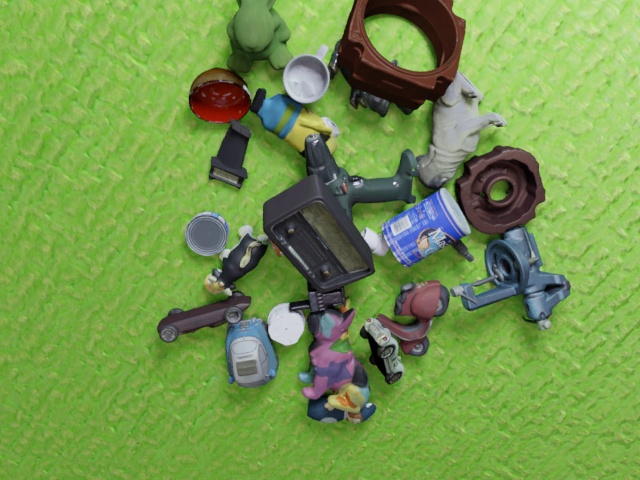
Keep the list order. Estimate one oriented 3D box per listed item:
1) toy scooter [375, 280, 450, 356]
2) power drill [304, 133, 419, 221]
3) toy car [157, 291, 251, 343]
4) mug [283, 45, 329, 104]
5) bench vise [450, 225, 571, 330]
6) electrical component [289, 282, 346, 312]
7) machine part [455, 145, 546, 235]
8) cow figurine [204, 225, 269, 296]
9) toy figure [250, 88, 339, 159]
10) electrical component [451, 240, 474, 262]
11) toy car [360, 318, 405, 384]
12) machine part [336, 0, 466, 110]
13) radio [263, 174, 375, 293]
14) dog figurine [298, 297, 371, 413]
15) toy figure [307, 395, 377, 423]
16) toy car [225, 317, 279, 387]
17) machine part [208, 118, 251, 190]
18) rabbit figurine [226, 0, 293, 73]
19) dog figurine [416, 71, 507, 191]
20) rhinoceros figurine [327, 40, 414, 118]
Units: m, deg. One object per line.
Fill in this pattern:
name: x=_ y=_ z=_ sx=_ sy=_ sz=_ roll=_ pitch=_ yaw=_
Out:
toy scooter: x=0.186 y=0.158 z=1.138 sx=0.135 sy=0.075 sz=0.183 roll=16 pitch=110 yaw=-6
power drill: x=0.080 y=-0.114 z=1.018 sx=0.207 sy=0.086 sz=0.231 roll=-15 pitch=131 yaw=-10
toy car: x=-0.237 y=0.160 z=1.110 sx=0.202 sy=0.089 sz=0.053 roll=-15 pitch=106 yaw=0
mug: x=-0.023 y=-0.301 z=0.974 sx=0.081 sy=0.107 sz=0.109 roll=24 pitch=100 yaw=-10
bench vise: x=0.378 y=0.094 z=1.092 sx=0.241 sy=0.129 sz=0.223 roll=-16 pitch=99 yaw=-16
electrical component: x=-0.008 y=0.113 z=1.116 sx=0.119 sy=0.075 sz=0.047 roll=-7 pitch=108 yaw=2
machine part: x=0.359 y=-0.100 z=1.077 sx=0.179 sy=0.056 sz=0.179 roll=-1 pitch=108 yaw=-3
cow figurine: x=-0.171 y=0.055 z=1.078 sx=0.068 sy=0.098 sz=0.167 roll=36 pitch=101 yaw=-18
toy figure: x=-0.048 y=-0.215 z=1.013 sx=0.180 sy=0.082 sz=0.089 roll=25 pitch=124 yaw=-17
electrical component: x=0.277 y=0.004 z=1.100 sx=0.021 sy=0.063 sz=0.094 roll=-41 pitch=103 yaw=9
toy car: x=0.133 y=0.232 z=1.116 sx=0.056 sy=0.074 sz=0.201 roll=-33 pitch=139 yaw=-12
machine part: x=0.143 y=-0.345 z=0.932 sx=0.201 sy=0.087 sz=0.201 roll=19 pitch=70 yaw=-9
radio: x=-0.002 y=-0.003 z=1.009 sx=0.131 sy=0.073 sz=0.229 roll=-25 pitch=129 yaw=17
dog figurine: x=0.046 y=0.236 z=1.138 sx=0.191 sy=0.108 sz=0.219 roll=20 pitch=102 yaw=-8
toy figure: x=0.049 y=0.382 z=1.205 sx=0.155 sy=0.064 sz=0.057 roll=6 pitch=90 yaw=0
toy car: x=-0.146 y=0.250 z=1.134 sx=0.109 sy=0.103 sz=0.161 roll=-7 pitch=108 yaw=-2
machine part: x=-0.168 y=-0.163 z=1.031 sx=0.084 sy=0.039 sz=0.138 roll=22 pitch=127 yaw=-1
rabbit figurine: x=-0.101 y=-0.365 z=0.918 sx=0.121 sy=0.170 sz=0.159 roll=4 pitch=107 yaw=-4
dog figurine: x=0.232 y=-0.209 z=1.026 sx=0.190 sy=0.121 sz=0.172 roll=-40 pitch=72 yaw=26
rhinoceros figurine: x=0.098 y=-0.297 z=1.003 sx=0.190 sy=0.073 sz=0.112 roll=40 pitch=88 yaw=-9
